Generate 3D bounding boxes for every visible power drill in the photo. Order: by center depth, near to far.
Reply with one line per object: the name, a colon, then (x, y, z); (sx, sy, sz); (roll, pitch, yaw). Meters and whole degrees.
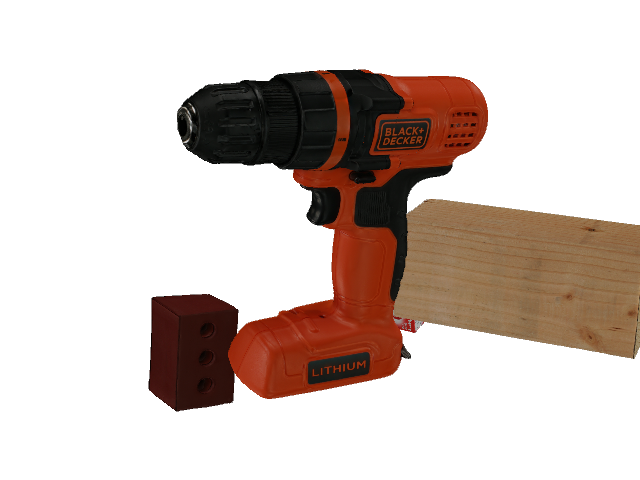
power drill: (-0.001, -0.004, 0.595); (0.184, 0.188, 0.057); (-5, 32, -30)

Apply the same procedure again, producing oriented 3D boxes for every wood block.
wood block: (0.175, 0.027, 0.914); (0.206, 0.090, 0.090); (8, 19, 24)

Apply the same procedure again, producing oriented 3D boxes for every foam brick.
foam brick: (-0.100, 0.085, 0.832); (0.052, 0.078, 0.051); (-4, 13, -32)

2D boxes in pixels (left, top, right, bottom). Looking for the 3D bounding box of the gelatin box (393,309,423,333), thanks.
gelatin box: (0.089, 0.065, 1.330); (0.073, 0.089, 0.030); (11, 32, 30)
